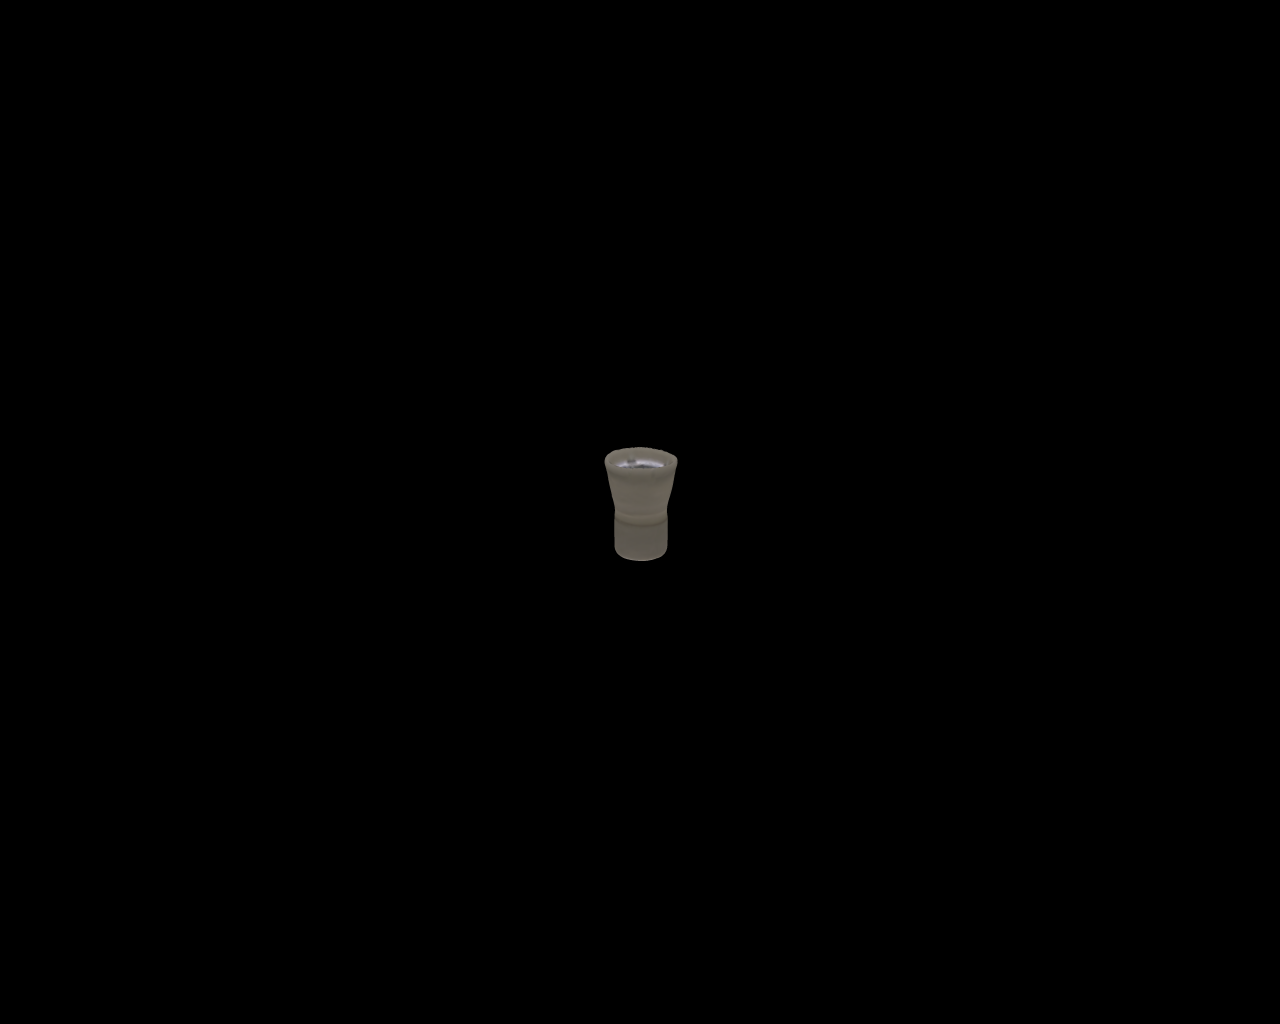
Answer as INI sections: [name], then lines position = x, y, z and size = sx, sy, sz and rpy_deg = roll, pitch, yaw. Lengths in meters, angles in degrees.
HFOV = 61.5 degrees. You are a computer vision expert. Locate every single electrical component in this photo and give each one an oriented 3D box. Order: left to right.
[electrical component]
position = 0.001, -0.003, 0.650
size = 0.044, 0.065, 0.044
rpy_deg = 0, 22, 0
